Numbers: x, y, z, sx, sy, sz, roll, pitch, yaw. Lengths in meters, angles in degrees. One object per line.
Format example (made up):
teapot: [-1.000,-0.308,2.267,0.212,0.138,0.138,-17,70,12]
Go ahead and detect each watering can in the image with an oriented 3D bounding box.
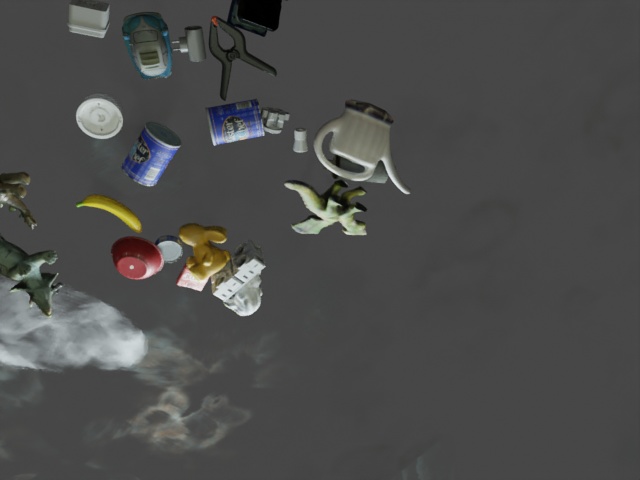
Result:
watering can: [0.151,-0.273,1.507,0.346,0.105,0.223,17,98,-22]

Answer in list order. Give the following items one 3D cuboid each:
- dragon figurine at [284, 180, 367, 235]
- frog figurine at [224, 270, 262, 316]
dragon figurine: [0.005,-0.081,1.613,0.409,0.125,0.238,12,139,-35]
frog figurine: [-0.236,0.170,1.734,0.158,0.124,0.136,-49,157,8]
